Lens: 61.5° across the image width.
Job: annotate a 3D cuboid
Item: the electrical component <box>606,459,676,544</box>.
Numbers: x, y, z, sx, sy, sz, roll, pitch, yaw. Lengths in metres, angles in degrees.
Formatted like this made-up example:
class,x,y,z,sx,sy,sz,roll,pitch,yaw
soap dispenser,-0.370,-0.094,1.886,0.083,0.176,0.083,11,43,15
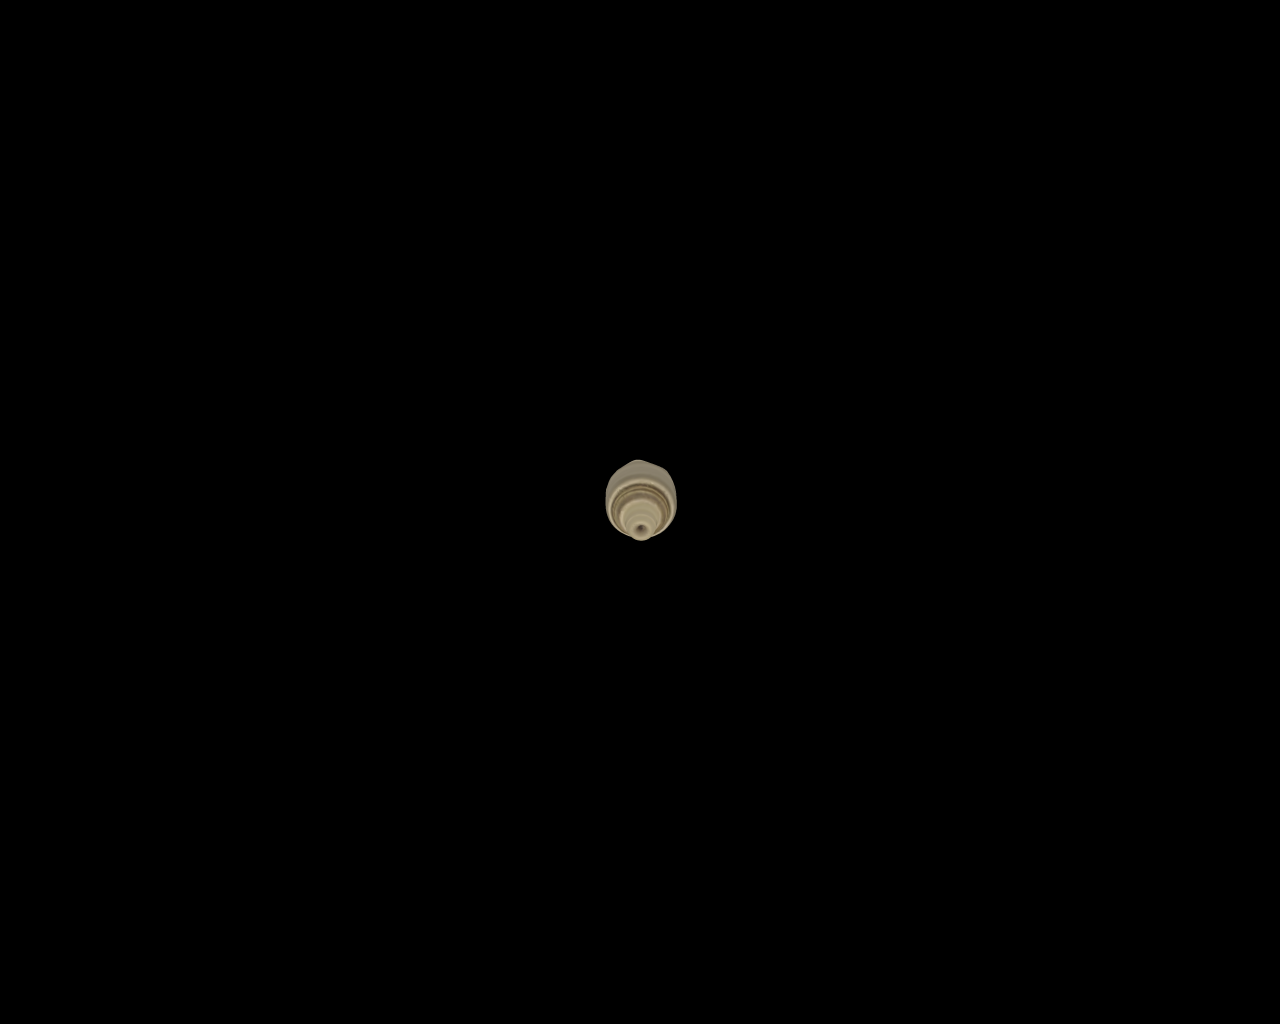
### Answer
class,x,y,z,sx,sy,sz,roll,pitch,yaw
electrical component,0.001,-0.003,0.650,0.043,0.043,0.062,0,27,0
